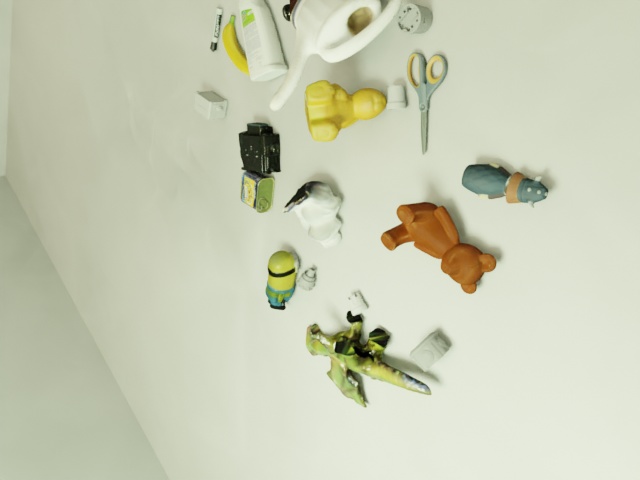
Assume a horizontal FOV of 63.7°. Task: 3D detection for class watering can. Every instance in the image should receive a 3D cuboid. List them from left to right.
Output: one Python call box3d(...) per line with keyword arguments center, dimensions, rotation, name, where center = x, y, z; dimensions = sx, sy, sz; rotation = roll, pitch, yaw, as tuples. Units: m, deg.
box3d(center=(0.004, -0.419, 1.039), dimensions=(0.346, 0.102, 0.229), rotation=(-37, 48, 6), name="watering can")

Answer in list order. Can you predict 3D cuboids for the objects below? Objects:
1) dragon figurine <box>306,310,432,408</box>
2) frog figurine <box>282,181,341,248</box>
box3d(center=(0.096, 0.323, 1.291), dimensions=(0.415, 0.124, 0.237), rotation=(34, 142, 36), name="dragon figurine")
box3d(center=(0.004, -0.064, 1.264), dimensions=(0.158, 0.126, 0.135), rotation=(40, 129, -18), name="frog figurine")
